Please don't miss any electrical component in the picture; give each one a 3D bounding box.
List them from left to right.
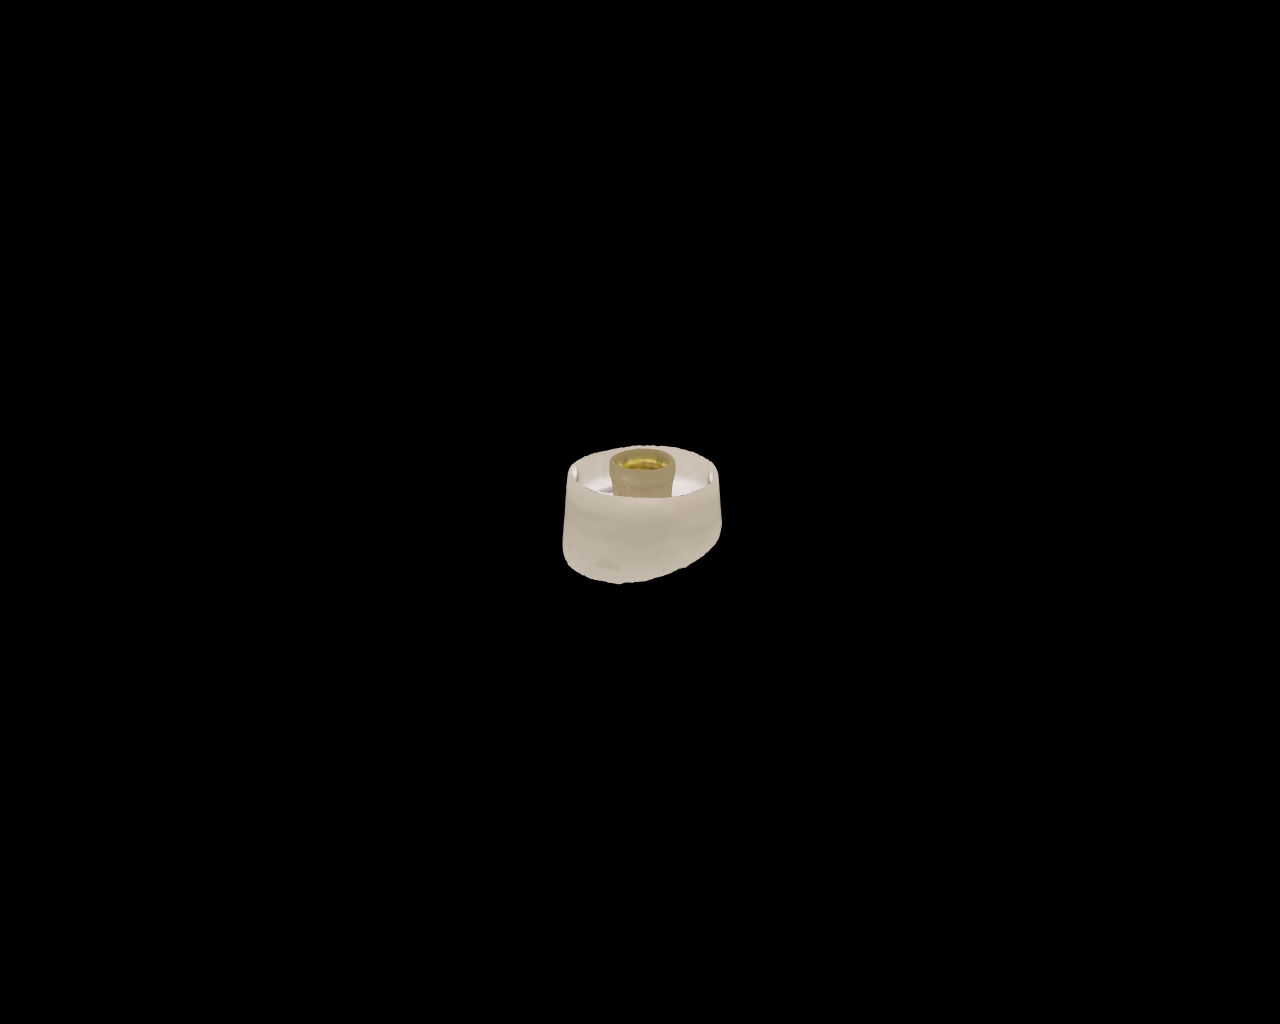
[{"bbox_3d":[0.001,-0.003,0.650,0.099,0.064,0.099,0,23,0],"label":"electrical component"}]
